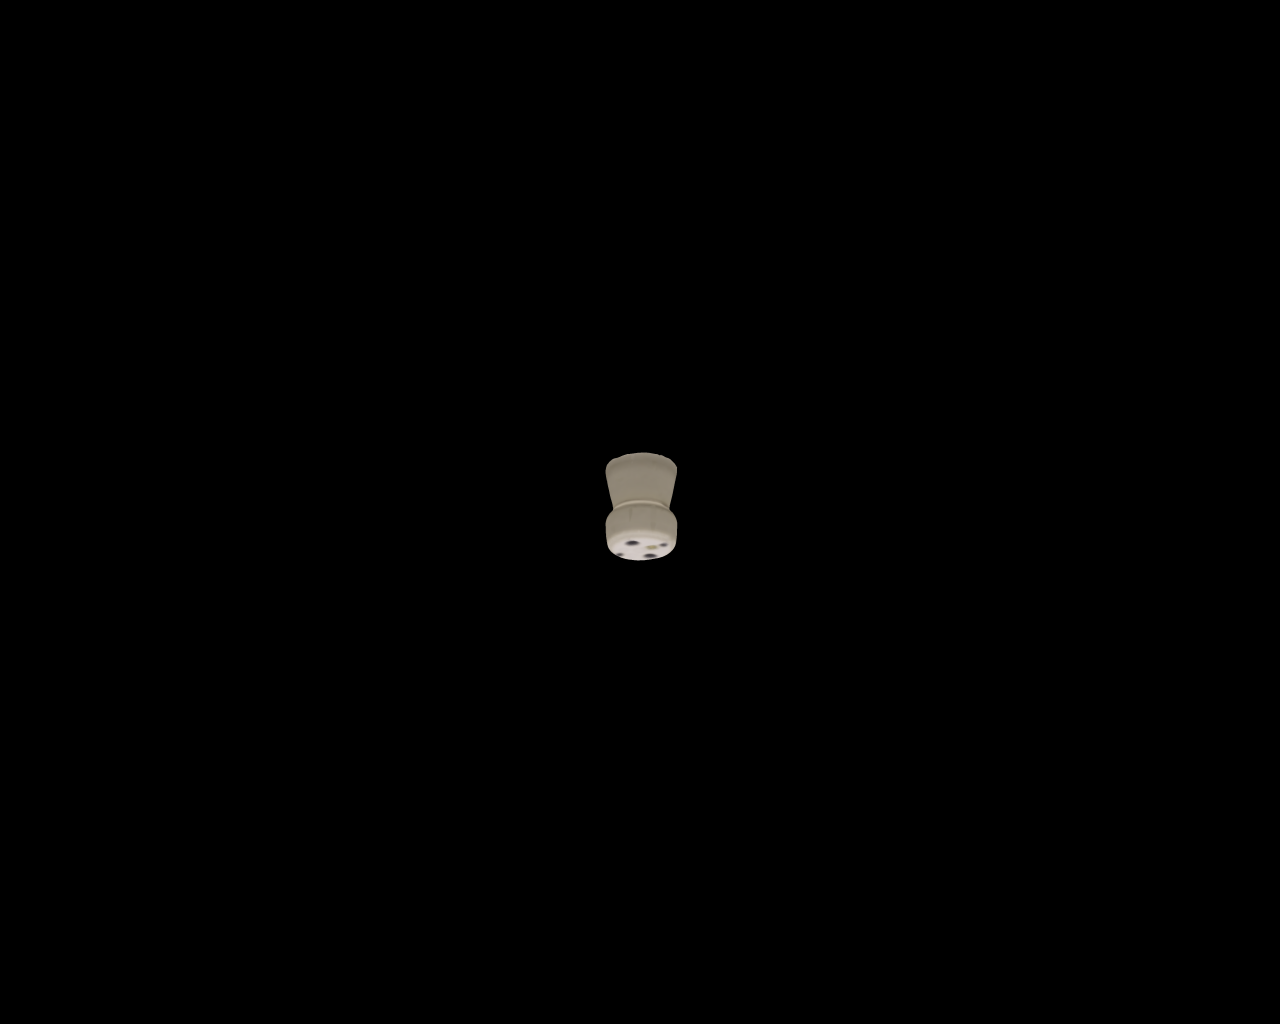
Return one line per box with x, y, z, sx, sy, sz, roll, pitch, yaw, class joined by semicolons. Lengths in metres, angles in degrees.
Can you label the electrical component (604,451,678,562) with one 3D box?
0.001;-0.003;0.650;0.045;0.055;0.044;0;-25;0;electrical component
